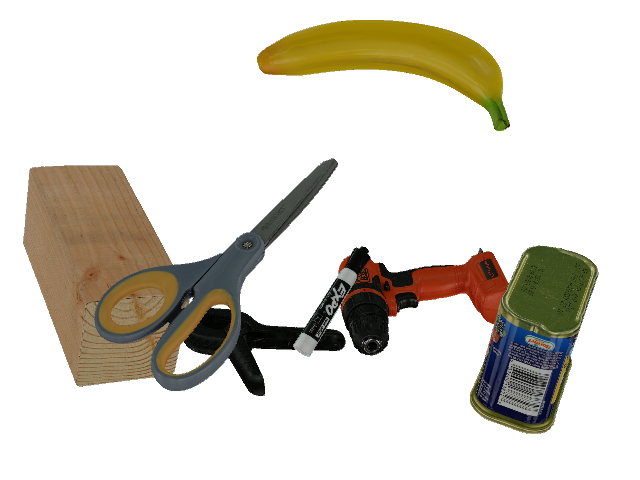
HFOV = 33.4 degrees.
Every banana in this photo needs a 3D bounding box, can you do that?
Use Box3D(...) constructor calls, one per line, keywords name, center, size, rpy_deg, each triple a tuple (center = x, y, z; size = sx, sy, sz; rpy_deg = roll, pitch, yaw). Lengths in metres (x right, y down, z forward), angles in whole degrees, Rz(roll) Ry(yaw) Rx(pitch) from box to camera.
Box3D(name="banana", center=(0.053, -0.135, 0.795), size=(0.198, 0.069, 0.037), rpy_deg=(15, -38, 16))

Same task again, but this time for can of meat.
Box3D(name="can of meat", center=(0.143, 0.062, 0.709), size=(0.057, 0.084, 0.102), rpy_deg=(19, 35, 14))

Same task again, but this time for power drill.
Box3D(name="power drill", center=(0.115, 0.066, 1.201), size=(0.187, 0.057, 0.184), rpy_deg=(-3, 28, -3))

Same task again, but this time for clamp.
Box3D(name="clamp", center=(-0.098, 0.121, 1.259), size=(0.210, 0.036, 0.164), rpy_deg=(13, 23, 27))

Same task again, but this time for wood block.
Box3D(name="wood block", center=(-0.197, 0.024, 0.956), size=(0.090, 0.091, 0.206), rpy_deg=(-3, 36, -28))

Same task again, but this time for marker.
Box3D(name="marker", center=(0.013, 0.056, 1.024), size=(0.020, 0.121, 0.020), rpy_deg=(29, -18, 11))

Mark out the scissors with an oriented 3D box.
Box3D(name="scissors", center=(-0.065, 0.007, 0.656), size=(0.096, 0.016, 0.201), rpy_deg=(12, 48, 15))
